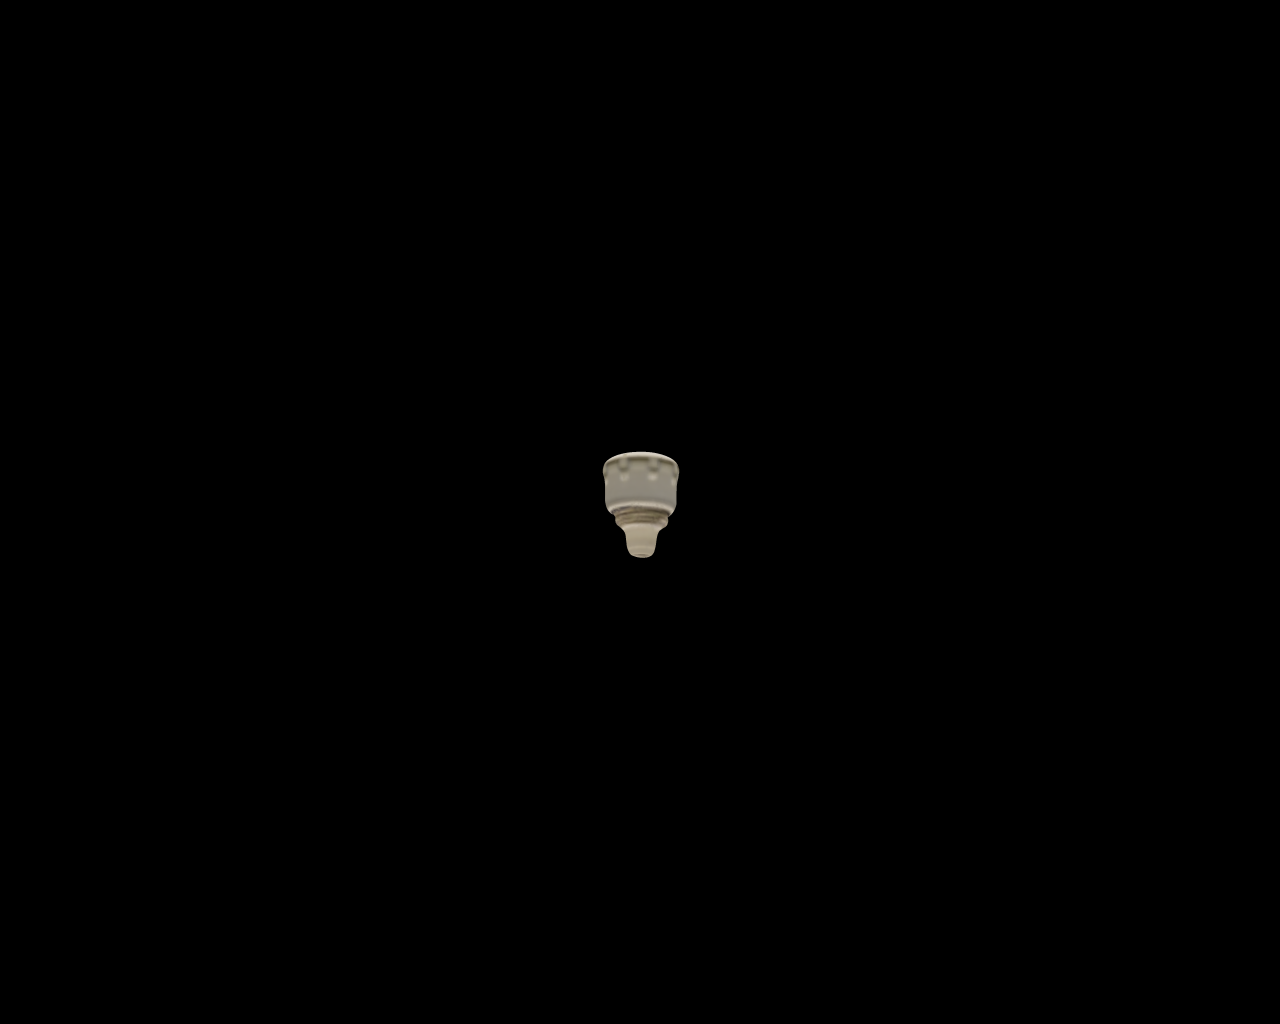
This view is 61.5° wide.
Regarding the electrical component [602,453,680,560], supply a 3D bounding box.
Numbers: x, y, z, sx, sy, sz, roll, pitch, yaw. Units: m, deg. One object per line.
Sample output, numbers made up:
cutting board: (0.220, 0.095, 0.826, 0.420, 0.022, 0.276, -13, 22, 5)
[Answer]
electrical component: (0.001, -0.003, 0.650, 0.048, 0.062, 0.048, 0, -14, 0)
